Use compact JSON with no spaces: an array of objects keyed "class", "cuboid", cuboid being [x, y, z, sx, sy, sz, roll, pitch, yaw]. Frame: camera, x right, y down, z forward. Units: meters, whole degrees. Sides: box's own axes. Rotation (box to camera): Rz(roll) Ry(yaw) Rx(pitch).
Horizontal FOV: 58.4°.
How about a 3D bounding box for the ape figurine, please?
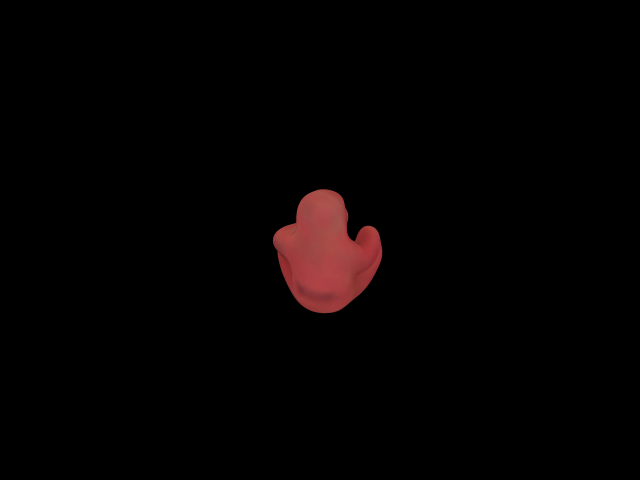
[{"class":"ape figurine","cuboid":[0.004,0.001,0.400,0.077,0.092,0.076,15,54,12]}]
